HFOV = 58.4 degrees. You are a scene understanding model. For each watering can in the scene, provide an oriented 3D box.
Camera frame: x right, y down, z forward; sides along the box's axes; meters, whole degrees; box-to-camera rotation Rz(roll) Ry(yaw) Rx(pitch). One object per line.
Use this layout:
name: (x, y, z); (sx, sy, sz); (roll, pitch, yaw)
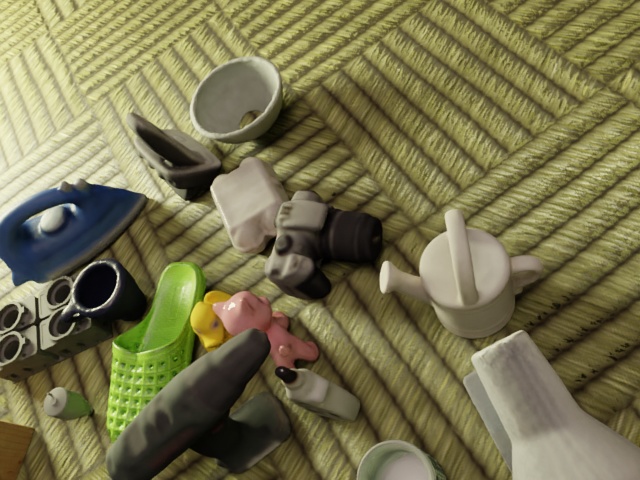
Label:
watering can: (0.157, 0.040, 0.648); (0.173, 0.194, 0.100); (-28, 58, 6)

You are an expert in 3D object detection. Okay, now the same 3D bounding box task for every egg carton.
egg carton: (-0.101, -0.054, 0.870); (0.107, 0.070, 0.150); (-32, 57, 3)

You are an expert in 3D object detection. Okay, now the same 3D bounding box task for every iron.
iron: (-0.431, -0.038, 0.945); (0.258, 0.142, 0.118); (-32, 57, 3)

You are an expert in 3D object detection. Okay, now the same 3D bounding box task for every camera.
camera: (0.007, 0.003, 0.781); (0.136, 0.101, 0.143); (7, 67, 24)

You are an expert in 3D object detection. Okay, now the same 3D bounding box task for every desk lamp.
desk lamp: (0.210, 0.181, 0.544); (0.118, 0.214, 0.203); (-29, 57, 5)

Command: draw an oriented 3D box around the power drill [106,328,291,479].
power drill: (-0.117, 0.203, 0.661); (0.229, 0.209, 0.075); (-38, 57, -1)

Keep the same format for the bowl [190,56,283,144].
bowl: (-0.129, -0.223, 0.964); (0.167, 0.075, 0.167); (-9, 61, 17)

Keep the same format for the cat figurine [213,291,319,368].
cat figurine: (-0.076, 0.115, 0.744); (0.127, 0.118, 0.067); (38, 82, 32)

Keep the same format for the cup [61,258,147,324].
cup: (-0.317, 0.095, 0.861); (0.118, 0.095, 0.091); (-40, 57, -2)

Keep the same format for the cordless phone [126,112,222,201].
cordless phone: (-0.254, -0.160, 0.914); (0.147, 0.185, 0.094); (36, 81, 32)

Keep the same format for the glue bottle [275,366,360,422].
glue bottle: (-0.011, 0.172, 0.658); (0.078, 0.173, 0.037); (9, 68, 25)

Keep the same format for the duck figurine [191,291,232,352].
duck figurine: (-0.146, 0.112, 0.792); (0.077, 0.086, 0.104); (-24, 58, 8)
